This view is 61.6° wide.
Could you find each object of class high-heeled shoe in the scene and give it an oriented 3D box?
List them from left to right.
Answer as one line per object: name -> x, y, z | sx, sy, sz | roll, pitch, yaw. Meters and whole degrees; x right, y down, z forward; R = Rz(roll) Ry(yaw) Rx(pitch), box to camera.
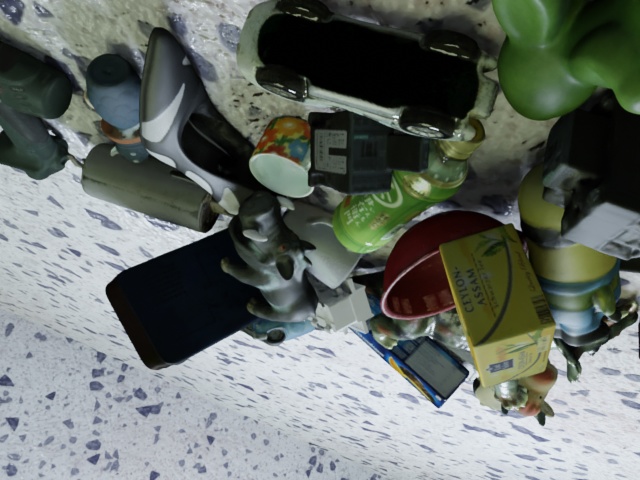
high-heeled shoe -> -0.100, -0.105, 0.564 | 0.145, 0.086, 0.248 | 12, 153, -1

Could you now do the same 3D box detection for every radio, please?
radio -> -0.143, 0.065, 0.707 | 0.073, 0.229, 0.131 | -28, 88, 55

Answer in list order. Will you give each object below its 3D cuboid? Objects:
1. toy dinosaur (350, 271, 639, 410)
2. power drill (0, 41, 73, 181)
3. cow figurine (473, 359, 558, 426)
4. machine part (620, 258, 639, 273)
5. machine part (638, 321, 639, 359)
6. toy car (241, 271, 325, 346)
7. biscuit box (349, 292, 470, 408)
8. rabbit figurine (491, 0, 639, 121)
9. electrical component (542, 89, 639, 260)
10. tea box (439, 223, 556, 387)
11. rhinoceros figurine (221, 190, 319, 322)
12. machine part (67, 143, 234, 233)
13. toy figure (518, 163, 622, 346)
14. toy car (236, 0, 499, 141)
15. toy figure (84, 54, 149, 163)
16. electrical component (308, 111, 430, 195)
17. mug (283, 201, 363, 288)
toy dinosaur -> 0.175, 0.088, 0.683 | 0.405, 0.131, 0.192 | 16, 140, 19
power drill -> -0.405, -0.173, 0.656 | 0.232, 0.086, 0.207 | 17, 145, 2
cow figurine -> 0.289, 0.214, 0.808 | 0.085, 0.127, 0.194 | 17, 155, 0
machine part -> 0.290, 0.008, 0.514 | 0.139, 0.039, 0.084 | 3, 128, 38
machine part -> 0.462, 0.130, 0.613 | 0.179, 0.056, 0.179 | 16, 151, 9
toy car -> -0.050, 0.096, 0.849 | 0.162, 0.102, 0.109 | -13, -165, -30
biscuit box -> 0.123, 0.158, 0.812 | 0.203, 0.059, 0.062 | 40, 160, 22
rabbit figurine -> 0.167, -0.115, 0.317 | 0.159, 0.121, 0.170 | 39, 163, -24
electrical component -> 0.232, -0.045, 0.392 | 0.134, 0.115, 0.058 | 19, 151, 0
tea box -> 0.164, 0.069, 0.500 | 0.068, 0.098, 0.169 | -19, 148, 11
rhinoceros figurine -> -0.055, 0.027, 0.631 | 0.112, 0.073, 0.190 | 18, 140, 37
machine part -> -0.217, -0.068, 0.704 | 0.243, 0.079, 0.079 | 17, 152, 7
toy figure -> 0.224, 0.014, 0.479 | 0.082, 0.089, 0.180 | 3, 117, 31
toy car -> 0.034, -0.131, 0.412 | 0.202, 0.073, 0.056 | 17, -177, 7
toy figure -> -0.215, -0.139, 0.597 | 0.064, 0.058, 0.154 | 26, 158, 3
electrical component -> 0.038, -0.076, 0.470 | 0.048, 0.074, 0.119 | -8, -162, -31
mug -> -0.001, -0.002, 0.671 | 0.107, 0.081, 0.109 | 32, 159, -5
